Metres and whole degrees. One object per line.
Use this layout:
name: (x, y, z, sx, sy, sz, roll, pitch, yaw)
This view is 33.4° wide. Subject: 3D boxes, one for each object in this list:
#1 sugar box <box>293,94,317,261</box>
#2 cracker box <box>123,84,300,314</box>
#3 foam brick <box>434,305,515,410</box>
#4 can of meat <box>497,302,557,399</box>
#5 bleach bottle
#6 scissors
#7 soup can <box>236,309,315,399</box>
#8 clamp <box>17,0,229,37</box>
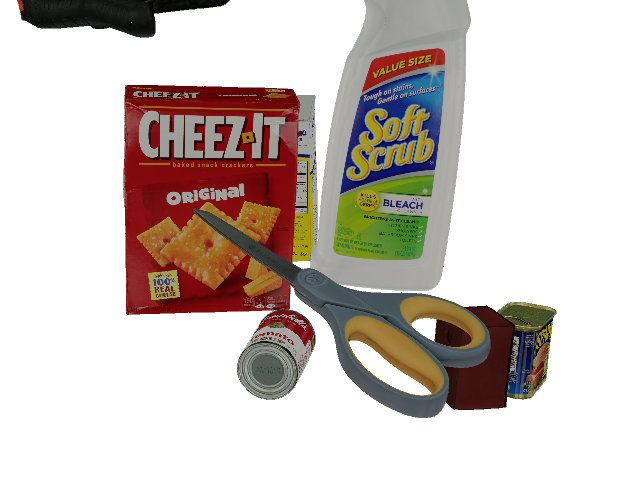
sugar box: (-0.027, -0.073, 1.245, 0.048, 0.176, 0.093, -1, 25, 4)
cracker box: (-0.107, -0.037, 1.029, 0.164, 0.214, 0.072, 0, 20, -10)
foam brick: (0.131, 0.101, 0.925, 0.051, 0.078, 0.053, -3, 17, -19)
can of meat: (0.223, 0.122, 1.190, 0.058, 0.084, 0.102, 9, 13, 24)
bleach bottle: (0.049, -0.091, 0.750, 0.102, 0.251, 0.068, 6, 23, 7)
scissors: (0.016, 0.026, 0.606, 0.096, 0.016, 0.202, -14, 41, -31)
soup can: (-0.048, 0.124, 1.168, 0.068, 0.068, 0.102, 0, 16, 11)
clamp: (-0.156, -0.185, 0.822, 0.172, 0.039, 0.120, 14, 24, 32)
